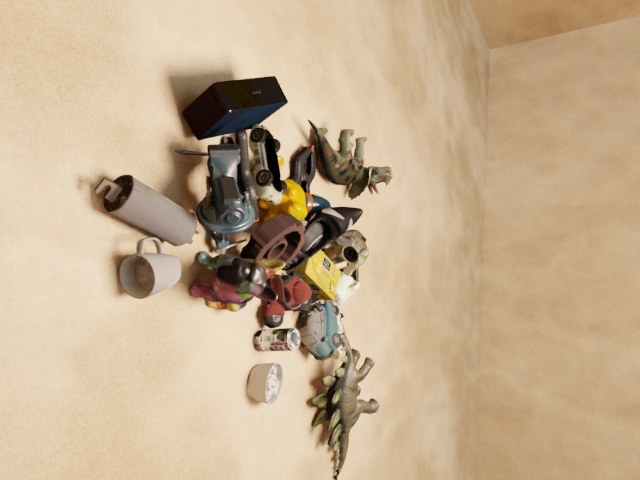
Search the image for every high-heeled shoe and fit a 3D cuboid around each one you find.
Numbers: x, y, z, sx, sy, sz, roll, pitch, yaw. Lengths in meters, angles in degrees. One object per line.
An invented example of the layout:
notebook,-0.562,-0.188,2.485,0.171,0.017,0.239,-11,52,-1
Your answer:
high-heeled shoe,-0.003,-0.004,1.384,0.086,0.249,0.145,56,19,-23

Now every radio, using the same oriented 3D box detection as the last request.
radio,-0.185,-0.293,1.190,0.229,0.131,0.073,-30,92,-55

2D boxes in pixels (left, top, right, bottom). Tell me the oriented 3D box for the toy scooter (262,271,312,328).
toy scooter,-0.091,0.131,1.373,0.184,0.075,0.135,-29,108,-52

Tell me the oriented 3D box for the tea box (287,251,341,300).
tea box,-0.015,0.091,1.505,0.169,0.068,0.098,46,51,-46

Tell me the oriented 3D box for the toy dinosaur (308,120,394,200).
toy dinosaur,0.067,-0.229,1.633,0.404,0.131,0.192,6,82,-52

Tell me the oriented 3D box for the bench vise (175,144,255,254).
bench vise,-0.209,-0.075,1.134,0.129,0.224,0.240,-14,139,-26

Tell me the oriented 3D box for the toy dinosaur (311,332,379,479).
toy dinosaur,0.067,0.482,1.545,0.198,0.105,0.470,-21,114,-38

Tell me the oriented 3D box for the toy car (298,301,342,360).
toy car,-0.007,0.242,1.475,0.103,0.109,0.161,21,59,-38

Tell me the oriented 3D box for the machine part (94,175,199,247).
machine part,-0.316,-0.053,1.014,0.243,0.079,0.079,38,56,-50

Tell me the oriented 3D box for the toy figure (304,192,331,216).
toy figure,-0.030,-0.096,1.452,0.154,0.058,0.064,10,39,-51

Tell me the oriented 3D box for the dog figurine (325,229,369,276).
dog figurine,0.109,0.015,1.625,0.190,0.173,0.121,-30,123,-48

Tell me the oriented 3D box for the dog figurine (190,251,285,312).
dog figurine,-0.156,0.091,1.131,0.191,0.219,0.108,40,57,-49

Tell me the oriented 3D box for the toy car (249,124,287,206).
toy car,-0.124,-0.177,1.243,0.073,0.056,0.202,29,45,-55

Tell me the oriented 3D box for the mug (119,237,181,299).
mug,-0.315,0.049,1.015,0.107,0.081,0.109,-11,92,-70

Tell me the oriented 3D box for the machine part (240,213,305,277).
machine part,-0.112,0.016,1.266,0.179,0.056,0.179,-41,159,-19

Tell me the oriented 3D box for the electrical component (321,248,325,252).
electrical component,0.000,-0.022,1.530,0.119,0.075,0.047,-59,137,-34

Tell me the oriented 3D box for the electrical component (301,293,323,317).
electrical component,-0.034,0.173,1.468,0.063,0.094,0.021,-22,128,-21

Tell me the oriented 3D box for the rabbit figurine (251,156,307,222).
rabbit figurine,-0.121,-0.126,1.314,0.173,0.122,0.162,19,67,-37

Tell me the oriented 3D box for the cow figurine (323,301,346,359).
cow figurine,0.045,0.259,1.585,0.098,0.068,0.167,-7,96,-64

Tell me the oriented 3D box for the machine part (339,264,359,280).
machine part,0.089,0.109,1.704,0.139,0.039,0.084,-11,105,-60
